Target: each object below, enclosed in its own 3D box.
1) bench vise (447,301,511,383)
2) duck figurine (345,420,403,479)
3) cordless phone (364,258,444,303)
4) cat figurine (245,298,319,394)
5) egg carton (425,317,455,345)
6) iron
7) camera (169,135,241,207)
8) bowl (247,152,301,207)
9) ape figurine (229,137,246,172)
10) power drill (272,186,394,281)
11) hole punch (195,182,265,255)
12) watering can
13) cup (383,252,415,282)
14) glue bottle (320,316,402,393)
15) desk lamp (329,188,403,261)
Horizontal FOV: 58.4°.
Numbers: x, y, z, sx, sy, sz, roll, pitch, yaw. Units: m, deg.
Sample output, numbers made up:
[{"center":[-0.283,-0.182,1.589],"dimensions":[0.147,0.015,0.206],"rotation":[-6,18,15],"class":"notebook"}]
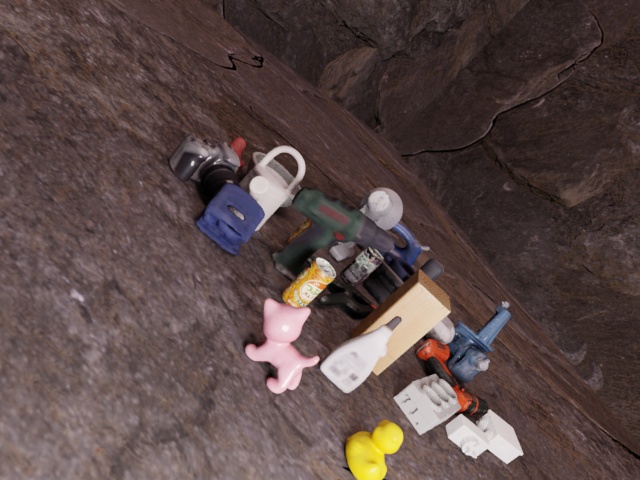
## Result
[{"center":[0.442,0.272,1.536],"dimensions":[0.122,0.219,0.207],"rotation":[34,21,-29],"class":"bench vise"},{"center":[0.092,0.325,0.896],"dimensions":[0.077,0.086,0.104],"rotation":[43,19,-6],"class":"duck figurine"},{"center":[0.223,0.094,1.505],"dimensions":[0.147,0.185,0.094],"rotation":[48,19,9],"class":"cordless phone"},{"center":[-0.053,0.156,0.897],"dimensions":[0.127,0.117,0.067],"rotation":[51,19,17],"class":"cat figurine"},{"center":[0.308,0.226,1.589],"dimensions":[0.150,0.069,0.107],"rotation":[51,19,17],"class":"egg carton"},{"center":[0.203,-0.007,1.744],"dimensions":[0.258,0.141,0.119],"rotation":[44,18,-4],"class":"iron"},{"center":[-0.221,-0.144,1.202],"dimensions":[0.144,0.100,0.136],"rotation":[24,27,-47],"class":"camera"},{"center":[-0.125,-0.138,1.435],"dimensions":[0.168,0.074,0.167],"rotation":[39,19,-16],"class":"bowl"},{"center":[-0.210,-0.207,1.372],"dimensions":[0.078,0.092,0.076],"rotation":[46,18,4],"class":"ape figurine"},{"center":[0.011,0.004,1.210],"dimensions":[0.230,0.208,0.075],"rotation":[40,19,-14],"class":"power drill"},{"center":[-0.170,-0.043,1.112],"dimensions":[0.109,0.091,0.101],"rotation":[40,19,-13],"class":"hole punch"},{"center":[-0.111,-0.116,1.229],"dimensions":[0.101,0.194,0.172],"rotation":[38,20,-20],"class":"watering can"},{"center":[0.201,0.099,1.590],"dimensions":[0.118,0.095,0.092],"rotation":[46,18,3],"class":"cup"},{"center":[0.082,0.194,1.016],"dimensions":[0.078,0.173,0.037],"rotation":[44,18,-3],"class":"glue bottle"},{"center":[0.122,-0.053,1.558],"dimensions":[0.118,0.213,0.204],"rotation":[48,19,10],"class":"desk lamp"}]
